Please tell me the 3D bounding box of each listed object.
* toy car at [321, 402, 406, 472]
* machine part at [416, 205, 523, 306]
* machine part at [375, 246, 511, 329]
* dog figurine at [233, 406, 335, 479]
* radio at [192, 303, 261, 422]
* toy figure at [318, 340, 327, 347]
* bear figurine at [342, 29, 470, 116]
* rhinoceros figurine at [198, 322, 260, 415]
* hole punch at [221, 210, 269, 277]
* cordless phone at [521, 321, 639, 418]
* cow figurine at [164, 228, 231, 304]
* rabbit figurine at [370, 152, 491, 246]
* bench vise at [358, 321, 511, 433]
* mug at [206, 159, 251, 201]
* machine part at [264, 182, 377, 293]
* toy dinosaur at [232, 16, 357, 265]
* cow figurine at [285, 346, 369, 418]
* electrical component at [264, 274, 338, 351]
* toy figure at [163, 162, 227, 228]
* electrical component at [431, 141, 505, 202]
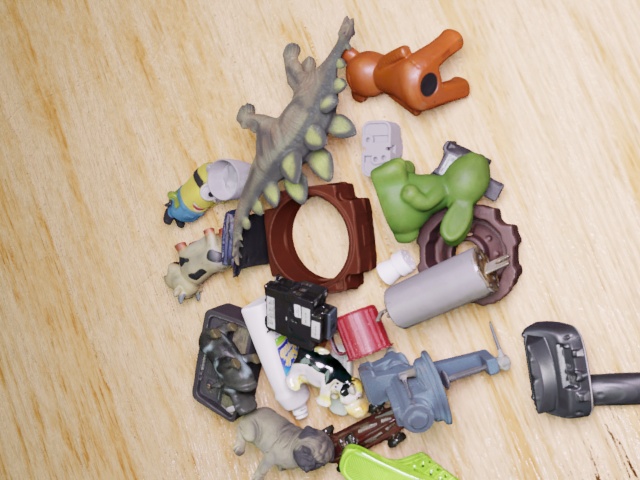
[{"bbox_3d":[0.077,0.379,1.037,0.202,0.053,0.089,-37,75,30],"label":"toy car"},{"bbox_3d":[0.246,0.022,0.890,0.180,0.056,0.179,4,98,31],"label":"machine part"},{"bbox_3d":[0.190,0.078,0.853,0.243,0.079,0.079,-31,81,32],"label":"machine part"},{"bbox_3d":[-0.069,0.382,1.070,0.190,0.121,0.172,-39,83,34],"label":"dog figurine"},{"bbox_3d":[-0.196,0.259,1.165,0.131,0.073,0.229,19,104,26],"label":"radio"},{"bbox_3d":[-0.015,0.186,1.062,0.064,0.058,0.154,5,104,35],"label":"toy figure"},{"bbox_3d":[0.133,-0.279,0.899,0.196,0.132,0.120,36,154,52],"label":"bear figurine"},{"bbox_3d":[-0.183,0.257,1.074,0.112,0.073,0.190,-38,77,26],"label":"rhinoceros figurine"},{"bbox_3d":[-0.159,-0.006,1.092,0.092,0.116,0.142,16,104,36],"label":"hole punch"},{"bbox_3d":[0.411,0.193,0.814,0.184,0.088,0.146,-9,91,19],"label":"cordless phone"},{"bbox_3d":[-0.267,0.060,1.179,0.195,0.085,0.127,-25,77,29],"label":"cow figurine"},{"bbox_3d":[0.182,-0.070,0.828,0.170,0.121,0.159,-19,79,19],"label":"rabbit figurine"},{"bbox_3d":[0.193,0.229,0.901,0.241,0.223,0.128,-18,92,1],"label":"bench vise"},{"bbox_3d":[-0.170,-0.124,1.082,0.110,0.107,0.080,23,107,30],"label":"mug"},{"bbox_3d":[-0.002,-0.003,1.013,0.202,0.087,0.200,-4,95,32],"label":"machine part"},{"bbox_3d":[-0.061,-0.171,0.952,0.199,0.105,0.471,51,119,31],"label":"toy dinosaur"},{"bbox_3d":[0.024,0.257,1.002,0.167,0.068,0.098,24,107,13],"label":"cow figurine"},{"bbox_3d":[-0.034,0.134,0.981,0.134,0.058,0.114,18,124,24],"label":"electrical component"},{"bbox_3d":[-0.270,-0.096,1.160,0.180,0.082,0.089,-31,83,32],"label":"toy figure"},{"bbox_3d":[0.246,-0.107,0.877,0.119,0.048,0.074,30,111,23],"label":"electrical component"}]
